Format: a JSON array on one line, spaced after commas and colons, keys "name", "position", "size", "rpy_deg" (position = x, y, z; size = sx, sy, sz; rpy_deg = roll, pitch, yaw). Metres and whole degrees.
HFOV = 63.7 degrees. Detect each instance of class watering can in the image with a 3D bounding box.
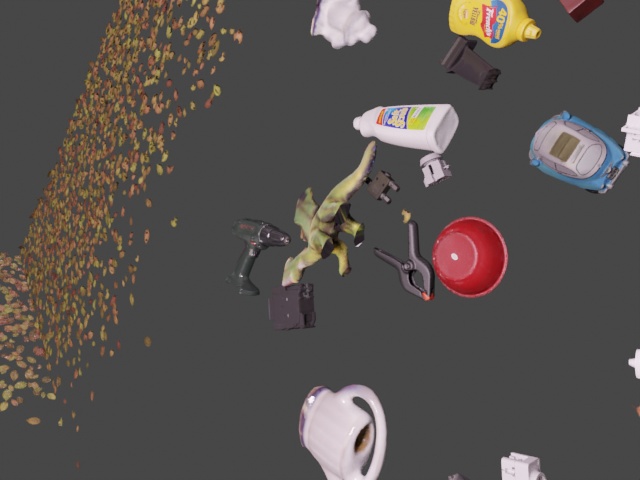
[{"name": "watering can", "position": [0.040, 0.476, 1.143], "size": [0.104, 0.346, 0.226], "rpy_deg": [7, 8, -45]}]

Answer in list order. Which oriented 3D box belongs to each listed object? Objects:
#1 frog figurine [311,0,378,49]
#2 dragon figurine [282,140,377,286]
[{"name": "frog figurine", "position": [0.069, -0.536, 1.262], "size": [0.160, 0.137, 0.122], "rpy_deg": [18, 0, 7]}, {"name": "dragon figurine", "position": [0.004, -0.063, 1.255], "size": [0.121, 0.408, 0.245], "rpy_deg": [15, 9, -39]}]
